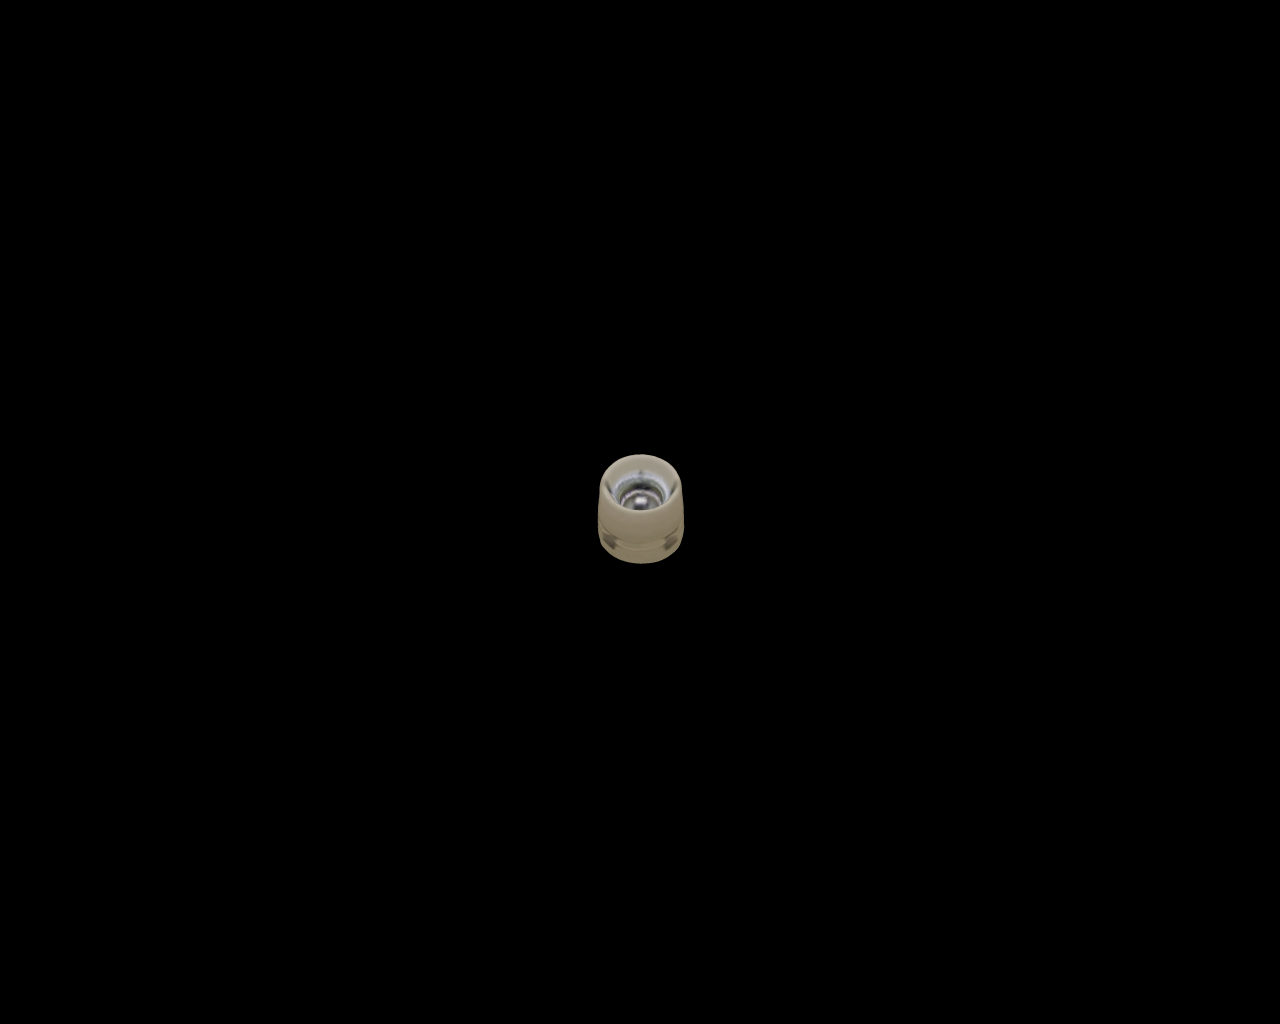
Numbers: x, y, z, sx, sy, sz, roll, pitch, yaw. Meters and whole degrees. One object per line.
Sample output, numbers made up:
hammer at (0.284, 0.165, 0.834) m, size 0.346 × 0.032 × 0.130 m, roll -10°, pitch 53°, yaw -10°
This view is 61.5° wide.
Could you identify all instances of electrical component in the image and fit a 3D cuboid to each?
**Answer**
electrical component at (0.001, -0.003, 0.650) m, size 0.055 × 0.055 × 0.047 m, roll 0°, pitch -40°, yaw 0°
